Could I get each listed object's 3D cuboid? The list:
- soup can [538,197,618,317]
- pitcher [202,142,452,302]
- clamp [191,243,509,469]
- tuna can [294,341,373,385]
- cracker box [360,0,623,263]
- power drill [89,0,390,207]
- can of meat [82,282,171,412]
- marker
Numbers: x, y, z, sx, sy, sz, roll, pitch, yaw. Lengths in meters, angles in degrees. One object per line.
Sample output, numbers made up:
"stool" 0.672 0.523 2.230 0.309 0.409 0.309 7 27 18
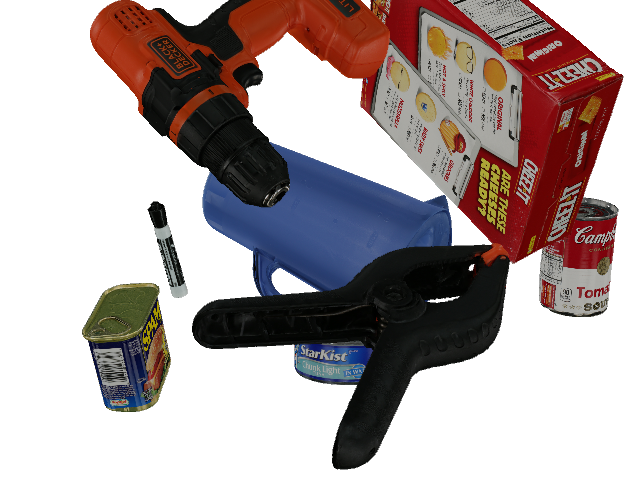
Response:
"soup can" 0.250 0.016 1.039 0.068 0.102 0.068 1 18 0
"pitcher" -0.003 -0.006 1.075 0.243 0.145 0.149 26 28 25
"clamp" 0.037 0.048 0.523 0.171 0.039 0.120 -19 46 -25
"tuna can" 0.022 0.081 0.803 0.086 0.034 0.086 -1 9 0
"cracker box" 0.121 -0.115 0.826 0.072 0.164 0.214 -25 54 -23
"power drill" -0.040 -0.121 0.750 0.187 0.184 0.057 -31 -19 -36
"can of meat" -0.179 0.101 1.006 0.057 0.084 0.102 -4 25 7
"marker" -0.173 0.010 1.205 0.020 0.121 0.020 -9 30 5
